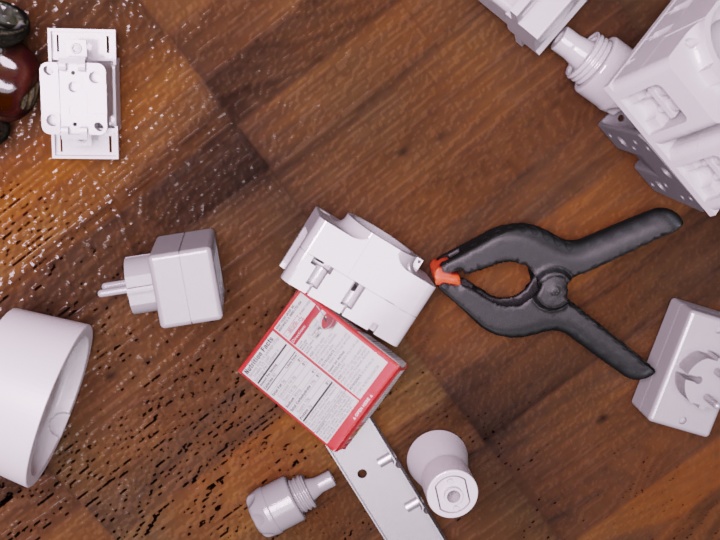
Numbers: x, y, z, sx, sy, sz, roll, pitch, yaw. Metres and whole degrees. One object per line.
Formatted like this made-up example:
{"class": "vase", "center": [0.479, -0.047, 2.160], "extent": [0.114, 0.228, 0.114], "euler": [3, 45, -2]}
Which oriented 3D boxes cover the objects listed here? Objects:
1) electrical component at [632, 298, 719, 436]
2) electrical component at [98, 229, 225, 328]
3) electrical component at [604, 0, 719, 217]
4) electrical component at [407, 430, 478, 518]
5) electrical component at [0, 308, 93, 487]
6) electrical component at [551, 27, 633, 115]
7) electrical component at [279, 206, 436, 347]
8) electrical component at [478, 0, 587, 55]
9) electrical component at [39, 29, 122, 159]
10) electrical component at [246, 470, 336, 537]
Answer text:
{"class": "electrical component", "center": [0.234, 0.072, 0.738], "extent": [0.047, 0.075, 0.083], "euler": [17, 101, -9]}
{"class": "electrical component", "center": [-0.129, 0.007, 0.691], "extent": [0.077, 0.065, 0.047], "euler": [-9, 104, -4]}
{"class": "electrical component", "center": [0.246, -0.138, 0.655], "extent": [0.105, 0.060, 0.186], "euler": [46, 64, -13]}
{"class": "electrical component", "center": [0.059, 0.142, 0.742], "extent": [0.044, 0.065, 0.044], "euler": [-1, 103, -6]}
{"class": "electrical component", "center": [-0.218, 0.076, 0.679], "extent": [0.060, 0.108, 0.108], "euler": [19, 100, -4]}
{"class": "electrical component", "center": [0.154, -0.133, 0.700], "extent": [0.062, 0.043, 0.043], "euler": [33, 98, -11]}
{"class": "electrical component", "center": [0.000, 0.000, 0.711], "extent": [0.089, 0.050, 0.055], "euler": [31, 98, -12]}
{"class": "electrical component", "center": [0.128, -0.204, 0.669], "extent": [0.063, 0.079, 0.121], "euler": [42, 96, 9]}
{"class": "electrical component", "center": [-0.172, -0.107, 0.662], "extent": [0.042, 0.064, 0.081], "euler": [0, 103, -5]}
{"class": "electrical component", "center": [-0.046, 0.159, 0.751], "extent": [0.061, 0.035, 0.035], "euler": [-27, 104, -2]}
